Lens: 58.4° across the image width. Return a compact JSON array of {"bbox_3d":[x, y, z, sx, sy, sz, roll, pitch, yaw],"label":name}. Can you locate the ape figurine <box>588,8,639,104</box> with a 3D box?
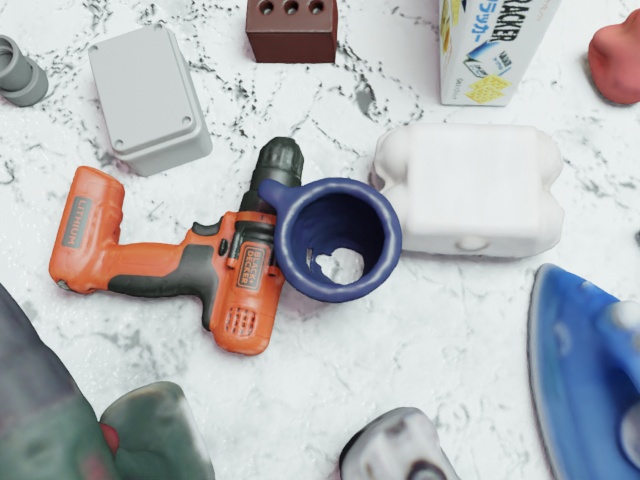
[{"bbox_3d":[0.266,-0.161,0.469,0.077,0.092,0.076,24,79,10],"label":"ape figurine"}]

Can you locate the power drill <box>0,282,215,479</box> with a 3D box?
[{"bbox_3d":[-0.140,0.138,0.360,0.075,0.208,0.229,-27,75,-3],"label":"power drill"}]

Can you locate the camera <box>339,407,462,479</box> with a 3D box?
[{"bbox_3d":[0.045,0.206,0.386,0.137,0.101,0.143,-29,76,-4],"label":"camera"}]

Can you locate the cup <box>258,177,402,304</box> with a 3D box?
[{"bbox_3d":[0.004,0.002,0.444,0.117,0.095,0.092,35,81,12],"label":"cup"}]

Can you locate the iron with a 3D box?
[{"bbox_3d":[0.217,0.122,0.374,0.118,0.141,0.258,-20,75,-1],"label":"iron"}]

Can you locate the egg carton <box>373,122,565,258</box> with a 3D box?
[{"bbox_3d":[0.117,-0.039,0.460,0.150,0.069,0.107,1,76,4],"label":"egg carton"}]
